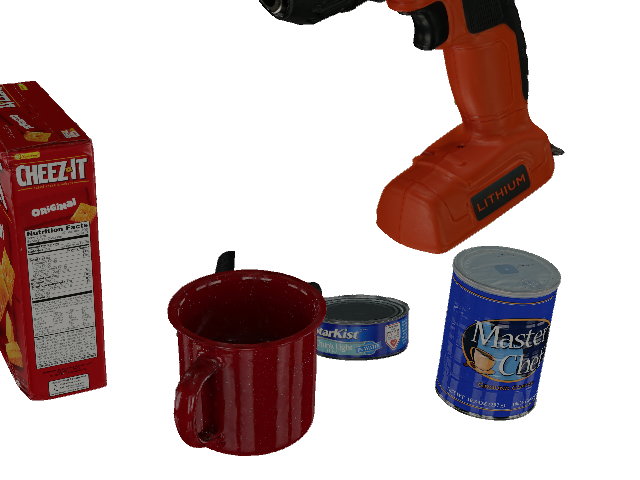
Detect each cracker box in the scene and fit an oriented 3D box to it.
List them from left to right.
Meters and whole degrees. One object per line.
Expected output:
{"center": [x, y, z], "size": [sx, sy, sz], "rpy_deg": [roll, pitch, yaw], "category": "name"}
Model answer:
{"center": [-0.234, -0.002, 0.863], "size": [0.072, 0.214, 0.164], "rpy_deg": [-11, 28, -26], "category": "cracker box"}

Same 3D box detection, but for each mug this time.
{"center": [-0.049, 0.079, 0.630], "size": [0.093, 0.081, 0.117], "rpy_deg": [12, 28, 22], "category": "mug"}

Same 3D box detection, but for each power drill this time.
{"center": [0.055, -0.089, 0.524], "size": [0.184, 0.187, 0.057], "rpy_deg": [-31, 40, -28], "category": "power drill"}

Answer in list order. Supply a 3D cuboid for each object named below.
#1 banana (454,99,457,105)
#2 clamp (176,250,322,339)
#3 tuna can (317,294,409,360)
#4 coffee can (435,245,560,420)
{"center": [0.101, -0.043, 0.719], "size": [0.070, 0.037, 0.197], "rpy_deg": [15, 34, 12], "category": "banana"}
{"center": [-0.092, 0.054, 1.049], "size": [0.120, 0.039, 0.171], "rpy_deg": [18, 22, 33], "category": "clamp"}
{"center": [0.030, 0.071, 0.875], "size": [0.086, 0.034, 0.086], "rpy_deg": [-1, 11, 0], "category": "tuna can"}
{"center": [0.172, 0.089, 1.046], "size": [0.103, 0.140, 0.103], "rpy_deg": [4, 24, -2], "category": "coffee can"}
